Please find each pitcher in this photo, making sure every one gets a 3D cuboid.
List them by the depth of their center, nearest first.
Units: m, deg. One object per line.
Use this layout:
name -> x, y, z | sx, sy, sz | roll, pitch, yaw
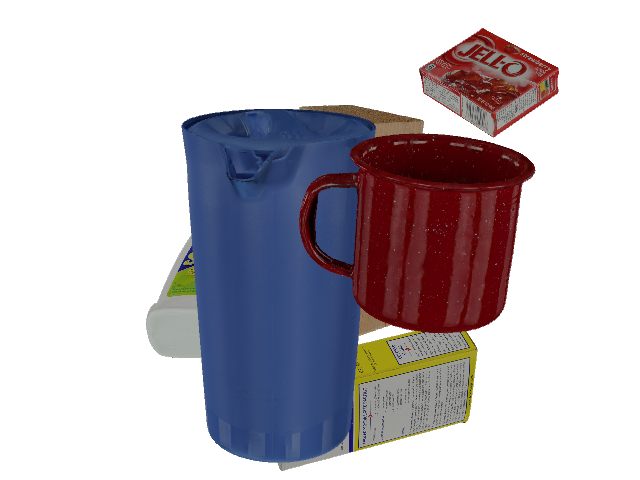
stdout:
pitcher -> -0.027, 0.026, 0.775 | 0.149, 0.243, 0.145 | -10, 20, -30

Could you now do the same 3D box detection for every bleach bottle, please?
bleach bottle -> -0.115, 0.024, 1.171 | 0.102, 0.068, 0.250 | 0, 35, 5

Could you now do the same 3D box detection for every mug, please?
mug -> 0.047, -0.005, 0.552 | 0.117, 0.081, 0.093 | 3, 21, 0

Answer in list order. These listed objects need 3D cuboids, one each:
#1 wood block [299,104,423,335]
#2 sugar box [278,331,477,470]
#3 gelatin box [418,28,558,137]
wood block -> 0.026, -0.021, 1.030 | 0.090, 0.206, 0.090 | 17, 17, 34
sugar box -> 0.043, 0.131, 0.910 | 0.176, 0.093, 0.048 | -10, 38, -12
gelatin box -> 0.136, -0.131, 0.867 | 0.073, 0.030, 0.089 | -34, 49, -18
